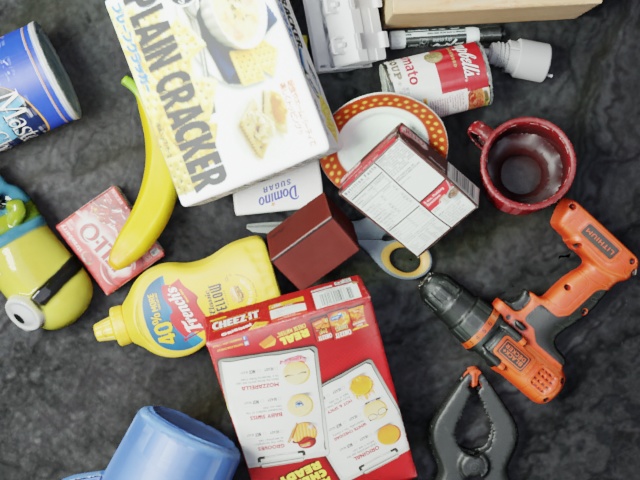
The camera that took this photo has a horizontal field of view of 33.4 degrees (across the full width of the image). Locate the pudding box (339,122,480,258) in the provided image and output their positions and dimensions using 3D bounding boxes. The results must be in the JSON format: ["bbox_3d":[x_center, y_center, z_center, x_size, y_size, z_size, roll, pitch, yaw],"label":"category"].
[{"bbox_3d":[0.089,-0.048,1.059,0.113,0.039,0.090,39,120,-15],"label":"pudding box"}]

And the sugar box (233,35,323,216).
[{"bbox_3d":[-0.051,-0.117,1.088,0.093,0.048,0.176,-5,97,-3],"label":"sugar box"}]

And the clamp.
[{"bbox_3d":[0.171,0.240,1.123,0.164,0.036,0.210,7,94,0],"label":"clamp"}]

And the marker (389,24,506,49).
[{"bbox_3d":[0.132,-0.211,1.107,0.121,0.020,0.020,-4,93,-3],"label":"marker"}]

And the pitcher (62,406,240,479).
[{"bbox_3d":[-0.182,0.280,1.005,0.145,0.149,0.243,25,88,40],"label":"pitcher"}]

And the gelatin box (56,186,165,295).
[{"bbox_3d":[-0.213,0.000,1.091,0.073,0.030,0.089,-35,94,-1],"label":"gelatin box"}]

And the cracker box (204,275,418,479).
[{"bbox_3d":[-0.009,0.157,1.066,0.164,0.072,0.213,-16,112,-2],"label":"cracker box"}]

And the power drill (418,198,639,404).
[{"bbox_3d":[0.220,0.049,1.109,0.184,0.057,0.187,41,92,-5],"label":"power drill"}]

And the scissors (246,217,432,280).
[{"bbox_3d":[0.031,0.007,1.114,0.201,0.016,0.096,-13,95,-3],"label":"scissors"}]

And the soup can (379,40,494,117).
[{"bbox_3d":[0.117,-0.158,1.083,0.102,0.068,0.068,-13,94,-2],"label":"soup can"}]

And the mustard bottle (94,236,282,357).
[{"bbox_3d":[-0.136,0.067,1.086,0.191,0.058,0.096,-17,99,-2],"label":"mustard bottle"}]

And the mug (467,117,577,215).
[{"bbox_3d":[0.197,-0.078,1.082,0.117,0.081,0.093,38,87,8],"label":"mug"}]

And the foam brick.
[{"bbox_3d":[-0.007,0.001,1.066,0.078,0.053,0.051,-36,120,15],"label":"foam brick"}]

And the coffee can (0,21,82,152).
[{"bbox_3d":[-0.319,-0.138,1.041,0.140,0.103,0.103,-24,94,-2],"label":"coffee can"}]

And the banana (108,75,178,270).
[{"bbox_3d":[-0.173,-0.064,1.072,0.069,0.037,0.198,5,78,-17],"label":"banana"}]

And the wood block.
[{"bbox_3d":[0.167,-0.268,1.070,0.206,0.091,0.090,-4,93,-3],"label":"wood block"}]
